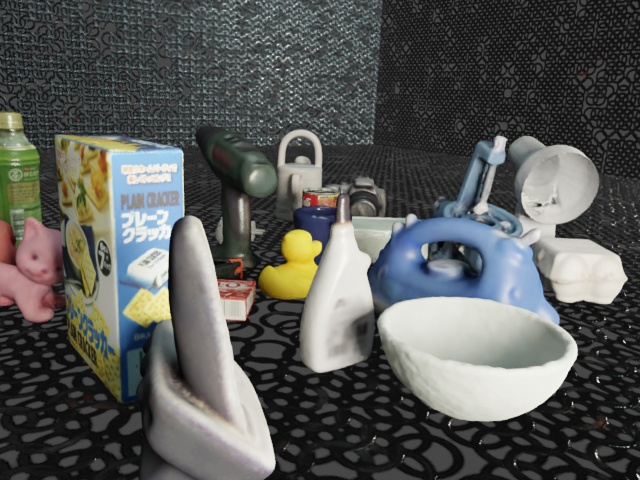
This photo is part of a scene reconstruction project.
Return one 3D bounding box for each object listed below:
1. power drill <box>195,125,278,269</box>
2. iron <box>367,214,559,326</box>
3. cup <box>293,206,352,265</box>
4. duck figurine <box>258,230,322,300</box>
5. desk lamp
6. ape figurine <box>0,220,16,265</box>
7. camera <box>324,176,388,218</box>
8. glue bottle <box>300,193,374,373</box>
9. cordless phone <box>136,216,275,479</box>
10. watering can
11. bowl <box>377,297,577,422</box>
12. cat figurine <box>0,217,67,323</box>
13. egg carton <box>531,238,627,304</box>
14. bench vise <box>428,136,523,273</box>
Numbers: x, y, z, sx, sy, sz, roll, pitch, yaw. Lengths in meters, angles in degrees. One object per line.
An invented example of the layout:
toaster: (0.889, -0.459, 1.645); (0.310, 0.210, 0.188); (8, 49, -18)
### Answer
power drill: (-0.142, -0.068, 0.895); (0.076, 0.208, 0.228); (-7, 17, -34)
iron: (0.145, 0.034, 0.677); (0.119, 0.141, 0.257); (-10, 19, -42)
cup: (0.008, 0.003, 0.873); (0.092, 0.095, 0.117); (-3, 15, -23)
duck figurine: (-0.036, 0.029, 0.777); (0.105, 0.086, 0.077); (-11, 19, -43)
desk lamp: (0.354, -0.061, 0.951); (0.118, 0.213, 0.203); (1, 14, -4)
ape figurine: (-0.409, 0.019, 0.736); (0.077, 0.092, 0.076); (4, 14, 6)
camera: (0.073, -0.079, 1.206); (0.143, 0.101, 0.137); (3, 14, 2)
glue bottle: (0.020, 0.040, 0.562); (0.078, 0.173, 0.037); (-7, 17, -34)
cordless phone: (-0.082, 0.067, 0.407); (0.094, 0.185, 0.147); (-2, 15, -17)
watering can: (-0.047, -0.144, 1.252); (0.101, 0.194, 0.172); (-2, 15, -19)
bowl: (0.132, 0.110, 0.504); (0.167, 0.075, 0.167); (3, 14, 0)
cat figurine: (-0.335, 0.028, 0.658); (0.128, 0.118, 0.067); (2, 14, -1)
egg carton: (0.369, 0.041, 0.842); (0.107, 0.069, 0.150); (3, 14, 0)
bench vise: (0.224, -0.054, 0.886); (0.122, 0.220, 0.206); (-7, 17, -33)
